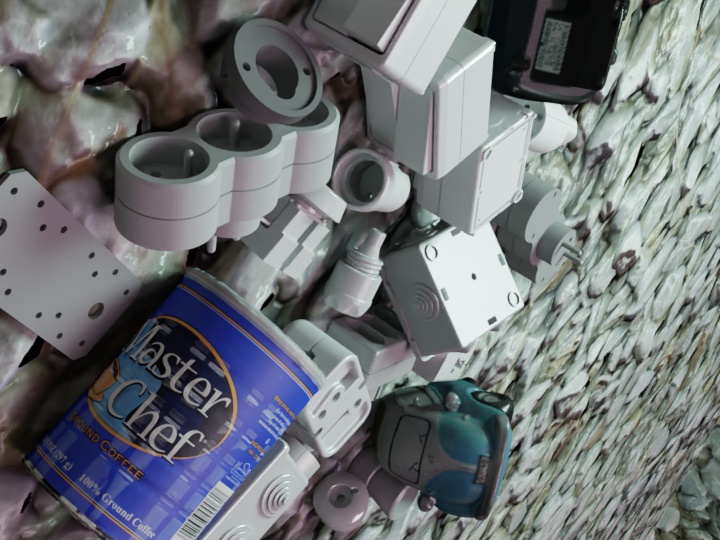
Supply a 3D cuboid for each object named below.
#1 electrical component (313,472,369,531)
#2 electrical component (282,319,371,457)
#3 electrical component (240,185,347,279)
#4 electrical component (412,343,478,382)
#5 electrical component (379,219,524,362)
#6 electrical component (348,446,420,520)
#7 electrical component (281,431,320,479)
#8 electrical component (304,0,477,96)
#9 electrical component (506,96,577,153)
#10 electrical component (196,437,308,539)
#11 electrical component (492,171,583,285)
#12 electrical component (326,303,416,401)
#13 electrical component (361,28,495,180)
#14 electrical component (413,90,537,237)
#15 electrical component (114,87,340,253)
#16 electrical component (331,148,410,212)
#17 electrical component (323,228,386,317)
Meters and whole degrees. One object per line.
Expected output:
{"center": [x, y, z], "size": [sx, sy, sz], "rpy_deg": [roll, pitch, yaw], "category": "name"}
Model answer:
{"center": [-0.016, 0.209, 0.944], "size": [0.048, 0.048, 0.062], "rpy_deg": [-45, 157, -22], "category": "electrical component"}
{"center": [-0.035, 0.081, 0.755], "size": [0.053, 0.059, 0.095], "rpy_deg": [-46, 151, -20], "category": "electrical component"}
{"center": [-0.041, -0.031, 0.640], "size": [0.055, 0.048, 0.066], "rpy_deg": [-50, 153, 3], "category": "electrical component"}
{"center": [0.070, 0.044, 0.896], "size": [0.056, 0.050, 0.089], "rpy_deg": [8, 112, -60], "category": "electrical component"}
{"center": [0.069, 0.009, 0.809], "size": [0.100, 0.048, 0.099], "rpy_deg": [-29, 98, -42], "category": "electrical component"}
{"center": [0.021, 0.192, 0.971], "size": [0.045, 0.055, 0.045], "rpy_deg": [-39, 148, -30], "category": "electrical component"}
{"center": [-0.073, 0.162, 0.800], "size": [0.081, 0.043, 0.043], "rpy_deg": [-47, 151, -18], "category": "electrical component"}
{"center": [0.023, -0.156, 0.590], "size": [0.096, 0.062, 0.061], "rpy_deg": [-60, 153, 7], "category": "electrical component"}
{"center": [0.140, -0.115, 0.846], "size": [0.081, 0.043, 0.043], "rpy_deg": [4, 116, -60], "category": "electrical component"}
{"center": [-0.093, 0.134, 0.678], "size": [0.099, 0.100, 0.048], "rpy_deg": [-47, 138, -18], "category": "electrical component"}
{"center": [0.165, -0.027, 0.947], "size": [0.052, 0.074, 0.138], "rpy_deg": [-50, 152, -12], "category": "electrical component"}
{"center": [0.003, 0.074, 0.824], "size": [0.066, 0.047, 0.076], "rpy_deg": [-17, 134, -51], "category": "electrical component"}
{"center": [0.040, -0.104, 0.675], "size": [0.061, 0.062, 0.096], "rpy_deg": [-41, 149, -28], "category": "electrical component"}
{"center": [0.078, -0.075, 0.768], "size": [0.062, 0.061, 0.096], "rpy_deg": [-37, 147, -32], "category": "electrical component"}
{"center": [-0.070, -0.042, 0.574], "size": [0.138, 0.052, 0.073], "rpy_deg": [-30, 143, -41], "category": "electrical component"}
{"center": [0.008, -0.057, 0.700], "size": [0.040, 0.040, 0.046], "rpy_deg": [-61, 158, 10], "category": "electrical component"}
{"center": [0.000, 0.000, 0.753], "size": [0.035, 0.035, 0.061], "rpy_deg": [8, 110, -60], "category": "electrical component"}
